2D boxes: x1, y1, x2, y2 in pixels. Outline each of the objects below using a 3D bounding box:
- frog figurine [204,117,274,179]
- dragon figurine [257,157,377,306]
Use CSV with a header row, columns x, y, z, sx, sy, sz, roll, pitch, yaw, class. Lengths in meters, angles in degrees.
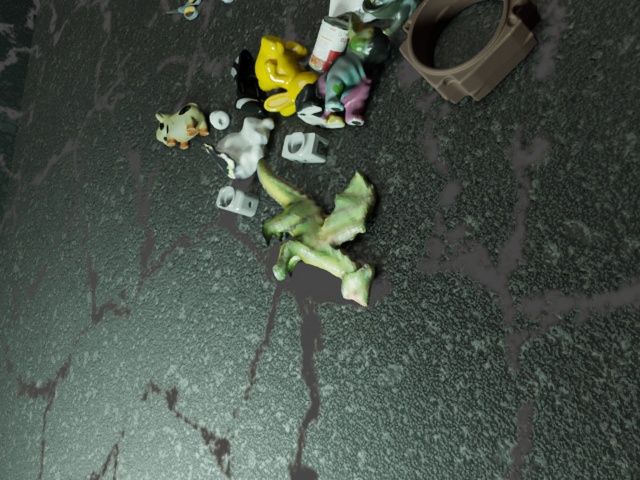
x,y,z,sx,sy,sz,roll,pitch,yaw,class
-0.174,-0.227,1.238,0.161,0.120,0.138,-40,34,-20,frog figurine
0.003,-0.052,1.027,0.241,0.120,0.418,-24,62,15,dragon figurine
